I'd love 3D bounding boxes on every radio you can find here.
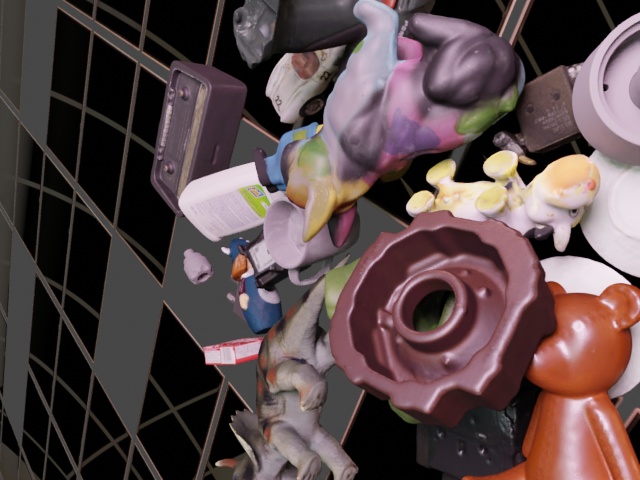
[{"bbox_3d":[-0.203,-0.164,0.868,0.131,0.073,0.229,41,122,36],"label":"radio"}]

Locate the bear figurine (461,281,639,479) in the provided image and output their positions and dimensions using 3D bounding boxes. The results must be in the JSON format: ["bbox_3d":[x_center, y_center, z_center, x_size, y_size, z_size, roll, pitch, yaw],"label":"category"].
[{"bbox_3d":[0.184,0.132,0.416,0.120,0.132,0.195,-178,82,-68],"label":"bear figurine"}]

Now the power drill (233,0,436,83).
[{"bbox_3d":[0.025,-0.241,0.521,0.086,0.207,0.231,51,139,32],"label":"power drill"}]

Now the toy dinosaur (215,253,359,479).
[{"bbox_3d":[-0.038,0.193,0.714,0.192,0.131,0.404,18,102,44],"label":"toy dinosaur"}]

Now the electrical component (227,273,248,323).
[{"bbox_3d":[-0.113,0.093,0.841,0.094,0.021,0.063,31,117,40],"label":"electrical component"}]

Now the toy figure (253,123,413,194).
[{"bbox_3d":[0.017,-0.093,0.606,0.180,0.082,0.089,-17,94,15],"label":"toy figure"}]

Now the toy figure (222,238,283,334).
[{"bbox_3d":[-0.096,0.061,0.791,0.058,0.064,0.154,-23,70,9],"label":"toy figure"}]

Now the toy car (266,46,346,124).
[{"bbox_3d":[0.000,-0.229,0.657,0.201,0.056,0.073,-48,61,39],"label":"toy car"}]

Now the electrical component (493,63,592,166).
[{"bbox_3d":[0.202,-0.108,0.465,0.102,0.045,0.078,-16,85,46],"label":"electrical component"}]

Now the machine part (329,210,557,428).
[{"bbox_3d":[0.094,0.059,0.434,0.179,0.056,0.179,-23,45,25],"label":"machine part"}]

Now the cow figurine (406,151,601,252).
[{"bbox_3d":[0.169,-0.024,0.475,0.167,0.098,0.068,2,54,52],"label":"cow figurine"}]

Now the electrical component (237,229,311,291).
[{"bbox_3d":[-0.047,0.009,0.736,0.119,0.047,0.075,-36,68,11],"label":"electrical component"}]

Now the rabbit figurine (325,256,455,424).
[{"bbox_3d":[0.101,0.095,0.534,0.159,0.121,0.170,-23,45,10],"label":"rabbit figurine"}]

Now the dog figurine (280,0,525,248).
[{"bbox_3d":[0.060,-0.086,0.493,0.192,0.108,0.219,25,99,25],"label":"dog figurine"}]

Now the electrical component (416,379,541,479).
[{"bbox_3d":[0.158,0.198,0.540,0.115,0.058,0.134,4,97,48],"label":"electrical component"}]

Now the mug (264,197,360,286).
[{"bbox_3d":[-0.001,-0.002,0.650,0.081,0.107,0.109,7,105,48],"label":"mug"}]
